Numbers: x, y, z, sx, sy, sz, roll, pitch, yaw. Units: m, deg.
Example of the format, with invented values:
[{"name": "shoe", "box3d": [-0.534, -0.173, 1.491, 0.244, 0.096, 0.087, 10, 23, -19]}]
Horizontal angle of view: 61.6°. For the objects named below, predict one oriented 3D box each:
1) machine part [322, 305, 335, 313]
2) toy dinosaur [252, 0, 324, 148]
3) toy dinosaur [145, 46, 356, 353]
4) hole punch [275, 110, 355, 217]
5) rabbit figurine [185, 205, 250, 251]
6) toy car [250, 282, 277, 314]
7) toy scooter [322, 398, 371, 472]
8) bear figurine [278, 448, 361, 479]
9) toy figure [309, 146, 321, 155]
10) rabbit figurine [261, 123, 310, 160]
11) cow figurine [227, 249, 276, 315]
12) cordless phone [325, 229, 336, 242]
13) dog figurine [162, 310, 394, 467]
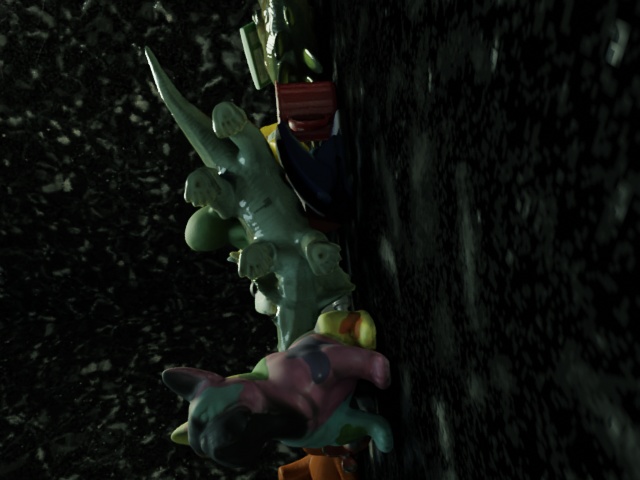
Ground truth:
[{"name": "machine part", "box3d": [-0.005, 0.132, 0.794, 0.139, 0.039, 0.084, 4, -97, -49]}, {"name": "toy dinosaur", "box3d": [-0.046, -0.295, 0.878, 0.471, 0.105, 0.198, 53, -154, -77]}, {"name": "toy dinosaur", "box3d": [-0.075, -0.041, 0.665, 0.404, 0.131, 0.192, 63, 177, 3]}, {"name": "hole punch", "box3d": [-0.006, -0.091, 0.679, 0.142, 0.092, 0.115, 118, 143, -76]}, {"name": "rabbit figurine", "box3d": [-0.125, -0.017, 0.833, 0.121, 0.170, 0.158, -91, 8, -60]}, {"name": "toy car", "box3d": [-0.074, 0.035, 0.966, 0.073, 0.056, 0.201, -11, 62, 57]}, {"name": "toy scooter", "box3d": [0.027, 0.215, 0.693, 0.184, 0.075, 0.135, -112, 15, -60]}, {"name": "bear figurine", "box3d": [0.004, 0.320, 0.801, 0.120, 0.132, 0.195, 45, 152, 44]}, {"name": "toy figure", "box3d": [-0.022, -0.094, 0.822, 0.058, 0.064, 0.154, -53, 8, -27]}, {"name": "rabbit figurine", "box3d": [-0.057, -0.121, 0.987, 0.173, 0.122, 0.162, 44, -172, -24]}, {"name": "cow figurine", "box3d": [-0.108, 0.061, 1.072, 0.085, 0.127, 0.195, 39, -156, -51]}, {"name": "cordless phone", "box3d": [-0.001, -0.003, 0.885, 0.146, 0.089, 0.184, 141, 134, -83]}, {"name": "dog figurine", "box3d": [-0.041, 0.147, 0.546, 0.192, 0.219, 0.108, -107, 16, -69]}]
